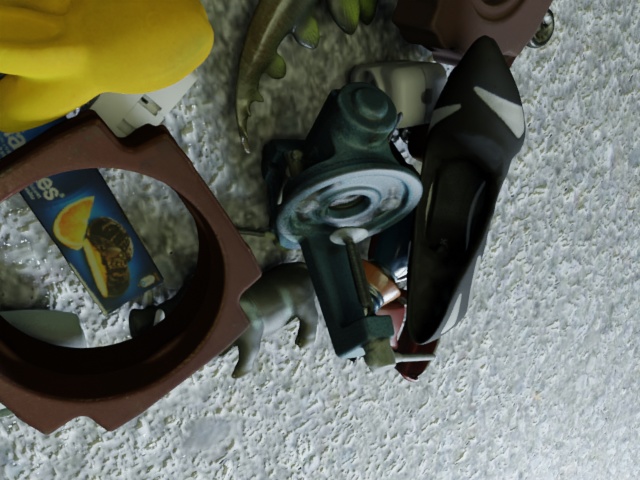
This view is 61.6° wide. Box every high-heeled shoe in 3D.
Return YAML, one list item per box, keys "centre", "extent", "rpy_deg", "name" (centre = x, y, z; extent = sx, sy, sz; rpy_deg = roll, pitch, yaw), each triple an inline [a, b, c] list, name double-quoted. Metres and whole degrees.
- centre: [0.108, -0.029, 0.456]
  extent: [0.145, 0.086, 0.248]
  rpy_deg: [-49, 142, -37]
  name: "high-heeled shoe"

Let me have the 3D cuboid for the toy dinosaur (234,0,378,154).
- centre: [0.044, -0.292, 0.447]
  extent: [0.471, 0.105, 0.198]
  rpy_deg: [-49, 125, 4]
  name: "toy dinosaur"

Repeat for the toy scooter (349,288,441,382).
- centre: [0.087, 0.106, 0.631]
  extent: [0.184, 0.075, 0.135]
  rpy_deg: [4, 100, -30]
  name: "toy scooter"

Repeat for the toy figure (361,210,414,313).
- centre: [0.068, 0.027, 0.545]
  extent: [0.154, 0.064, 0.057]
  rpy_deg: [-50, 149, -10]
  name: "toy figure"

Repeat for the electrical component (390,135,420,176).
- centre: [0.069, -0.053, 0.581]
  extent: [0.075, 0.048, 0.119]
  rpy_deg: [-40, 119, -6]
  name: "electrical component"

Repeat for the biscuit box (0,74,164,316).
- centre: [-0.206, -0.038, 0.444]
  extent: [0.059, 0.063, 0.202]
  rpy_deg: [-31, 119, -14]
  name: "biscuit box"

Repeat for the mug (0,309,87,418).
- centre: [-0.261, 0.110, 0.467]
  extent: [0.107, 0.081, 0.109]
  rpy_deg: [-9, 122, -30]
  name: "mug"

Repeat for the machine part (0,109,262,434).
- centre: [-0.164, 0.023, 0.399]
  extent: [0.201, 0.087, 0.200]
  rpy_deg: [-36, 119, -10]
  name: "machine part"

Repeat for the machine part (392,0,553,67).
- centre: [0.139, -0.232, 0.454]
  extent: [0.179, 0.056, 0.179]
  rpy_deg: [-20, 128, -28]
  name: "machine part"

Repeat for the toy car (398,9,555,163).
- centre: [0.163, -0.164, 0.559]
  extent: [0.053, 0.089, 0.202]
  rpy_deg: [34, 91, -32]
  name: "toy car"

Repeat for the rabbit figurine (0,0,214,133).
- centre: [-0.153, -0.146, 0.333]
  extent: [0.162, 0.173, 0.121]
  rpy_deg: [-53, 166, -29]
  name: "rabbit figurine"

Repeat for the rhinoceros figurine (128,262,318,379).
- centre: [-0.090, 0.074, 0.537]
  extent: [0.190, 0.073, 0.112]
  rpy_deg: [-14, 116, -21]
  name: "rhinoceros figurine"

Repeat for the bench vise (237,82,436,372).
- centre: [0.008, -0.001, 0.455]
  extent: [0.129, 0.241, 0.223]
  rpy_deg: [4, 149, -35]
  name: "bench vise"
